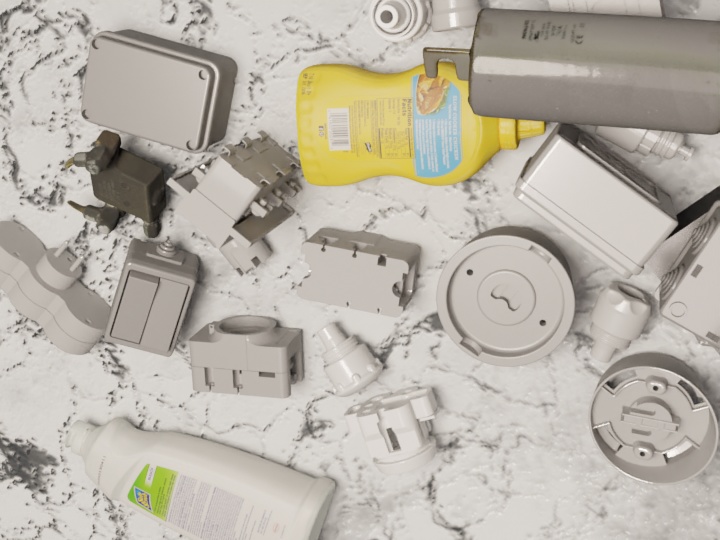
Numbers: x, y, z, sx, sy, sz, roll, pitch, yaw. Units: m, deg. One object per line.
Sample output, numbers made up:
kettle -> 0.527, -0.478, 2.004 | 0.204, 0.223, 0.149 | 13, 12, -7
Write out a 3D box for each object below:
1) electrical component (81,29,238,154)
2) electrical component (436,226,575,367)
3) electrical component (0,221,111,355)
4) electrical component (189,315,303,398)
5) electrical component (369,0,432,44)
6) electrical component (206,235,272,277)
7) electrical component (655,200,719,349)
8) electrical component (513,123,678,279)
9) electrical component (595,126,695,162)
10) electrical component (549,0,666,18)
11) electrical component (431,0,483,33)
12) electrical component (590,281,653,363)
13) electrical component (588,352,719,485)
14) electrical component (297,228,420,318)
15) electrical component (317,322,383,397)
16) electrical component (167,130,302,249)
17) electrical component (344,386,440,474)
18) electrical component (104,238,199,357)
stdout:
electrical component -> -0.167, -0.149, 0.890 | 0.113, 0.057, 0.078 | 17, 110, 9
electrical component -> 0.120, 0.017, 0.862 | 0.108, 0.060, 0.108 | 4, 108, 14
electrical component -> -0.277, 0.005, 0.970 | 0.138, 0.052, 0.073 | 44, 112, -1
electrical component -> -0.100, 0.074, 0.945 | 0.089, 0.050, 0.055 | 3, 107, 15
electrical component -> 0.027, -0.195, 0.820 | 0.048, 0.062, 0.048 | 4, 108, 14
electrical component -> -0.103, -0.023, 0.922 | 0.040, 0.040, 0.046 | -31, 103, 21
electrical component -> 0.272, 0.012, 0.770 | 0.100, 0.048, 0.099 | 30, 113, 4
electrical component -> 0.175, -0.056, 0.799 | 0.109, 0.108, 0.056 | 37, 109, 2
electrical component -> 0.214, -0.106, 0.810 | 0.078, 0.040, 0.040 | 29, 112, 5
electrical component -> 0.180, -0.189, 0.784 | 0.078, 0.057, 0.113 | -9, 104, 18
electrical component -> 0.072, -0.206, 0.818 | 0.040, 0.040, 0.046 | -5, 100, 16
electrical component -> 0.204, 0.044, 0.858 | 0.043, 0.043, 0.062 | 23, 113, 7
electrical component -> 0.234, 0.117, 0.861 | 0.099, 0.064, 0.099 | 4, 108, 14
electrical component -> 0.000, 0.000, 0.892 | 0.089, 0.055, 0.050 | 11, 109, 11
electrical component -> -0.014, 0.075, 0.926 | 0.048, 0.048, 0.062 | -33, 89, 22
electrical component -> -0.093, -0.067, 0.860 | 0.079, 0.121, 0.063 | 39, 109, 1
electrical component -> 0.033, 0.139, 0.926 | 0.078, 0.058, 0.057 | -16, 99, 19
electrical component -> -0.179, 0.020, 0.934 | 0.062, 0.061, 0.096 | 16, 112, -13
